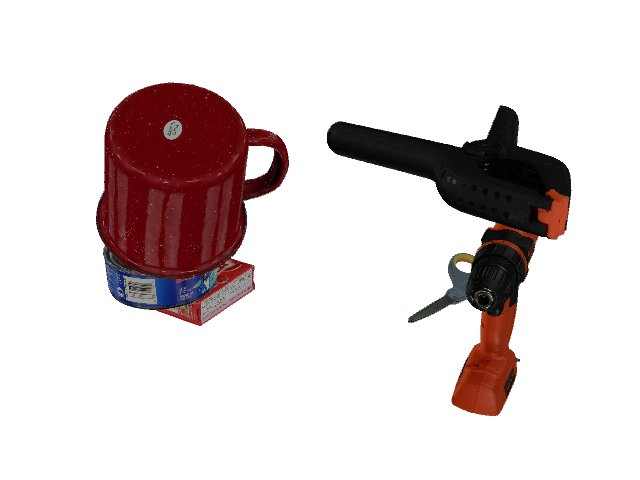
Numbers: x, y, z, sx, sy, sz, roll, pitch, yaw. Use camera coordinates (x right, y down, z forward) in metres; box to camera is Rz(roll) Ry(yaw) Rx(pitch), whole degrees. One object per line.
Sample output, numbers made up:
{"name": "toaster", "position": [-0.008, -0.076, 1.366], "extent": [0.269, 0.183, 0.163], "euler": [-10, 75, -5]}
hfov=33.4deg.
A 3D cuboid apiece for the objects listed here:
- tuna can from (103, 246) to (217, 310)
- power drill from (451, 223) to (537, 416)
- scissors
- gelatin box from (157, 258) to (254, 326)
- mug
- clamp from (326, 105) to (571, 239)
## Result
{"name": "tuna can", "position": [-0.122, 0.019, 0.822], "extent": [0.086, 0.034, 0.086], "euler": [-1, 26, 1]}
{"name": "power drill", "position": [0.176, 0.080, 1.080], "extent": [0.057, 0.188, 0.184], "euler": [15, 27, 17]}
{"name": "scissors", "position": [0.155, 0.055, 1.293], "extent": [0.201, 0.016, 0.096], "euler": [-8, 39, -37]}
{"name": "gelatin box", "position": [-0.117, 0.042, 1.027], "extent": [0.073, 0.030, 0.089], "euler": [17, 32, 30]}
{"name": "mug", "position": [-0.074, -0.039, 0.633], "extent": [0.117, 0.093, 0.082], "euler": [-8, -35, -16]}
{"name": "clamp", "position": [0.105, -0.053, 0.769], "extent": [0.164, 0.036, 0.210], "euler": [-6, 26, -14]}
